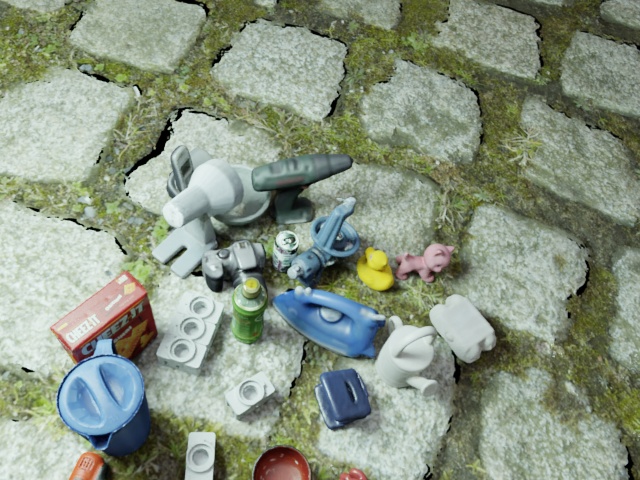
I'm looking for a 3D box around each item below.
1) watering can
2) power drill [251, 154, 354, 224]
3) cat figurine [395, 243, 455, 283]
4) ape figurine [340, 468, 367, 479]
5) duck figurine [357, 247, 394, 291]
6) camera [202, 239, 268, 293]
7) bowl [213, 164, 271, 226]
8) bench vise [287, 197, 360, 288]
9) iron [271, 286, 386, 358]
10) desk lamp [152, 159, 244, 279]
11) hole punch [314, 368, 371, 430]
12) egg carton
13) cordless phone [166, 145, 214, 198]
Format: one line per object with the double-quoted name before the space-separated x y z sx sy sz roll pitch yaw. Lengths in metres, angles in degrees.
"watering can" 0.189 0.235 1.181 0.101 0.194 0.172 -36 71 -26
"power drill" -0.048 -0.125 1.344 0.230 0.208 0.075 -7 61 -14
"cat figurine" 0.251 0.045 1.351 0.128 0.118 0.067 4 59 -8
"ape figurine" 0.065 0.471 1.076 0.078 0.092 0.076 -37 72 -27
"duck figurine" 0.136 0.062 1.338 0.078 0.086 0.104 -28 68 -24
"camera" -0.178 0.078 1.263 0.143 0.101 0.136 -13 62 -17
"bowl" -0.202 -0.095 1.377 0.167 0.075 0.167 5 59 -8
"bench vise" 0.022 0.010 1.270 0.121 0.220 0.208 26 58 6
"iron" 0.018 0.152 1.230 0.258 0.141 0.119 21 58 3
"desk lamp" -0.269 -0.051 1.257 0.118 0.213 0.203 34 60 11
"hole punch" 0.050 0.316 1.167 0.101 0.091 0.108 -14 63 -18
"egg carton" 0.322 0.200 1.299 0.107 0.069 0.150 -28 68 -24
"cordless phone" -0.297 -0.172 1.341 0.094 0.185 0.148 24 58 5
